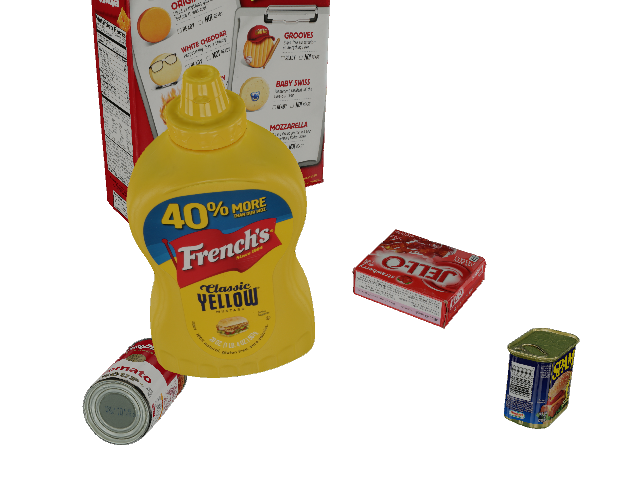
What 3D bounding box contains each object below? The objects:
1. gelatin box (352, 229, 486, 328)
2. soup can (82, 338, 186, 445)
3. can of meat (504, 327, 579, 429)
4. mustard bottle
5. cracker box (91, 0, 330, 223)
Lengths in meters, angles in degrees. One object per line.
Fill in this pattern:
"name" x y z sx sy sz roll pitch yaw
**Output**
"gelatin box" 0.083 0.030 0.893 0.089 0.030 0.073 19 38 27
"soup can" -0.175 0.142 1.010 0.068 0.068 0.102 0 16 12
"can of meat" 0.243 0.152 1.183 0.058 0.084 0.101 12 16 30
"mustard bottle" -0.055 -0.009 0.583 0.096 0.192 0.058 -5 40 -3
"cracker box" -0.077 -0.129 0.772 0.163 0.214 0.072 -18 34 -31
